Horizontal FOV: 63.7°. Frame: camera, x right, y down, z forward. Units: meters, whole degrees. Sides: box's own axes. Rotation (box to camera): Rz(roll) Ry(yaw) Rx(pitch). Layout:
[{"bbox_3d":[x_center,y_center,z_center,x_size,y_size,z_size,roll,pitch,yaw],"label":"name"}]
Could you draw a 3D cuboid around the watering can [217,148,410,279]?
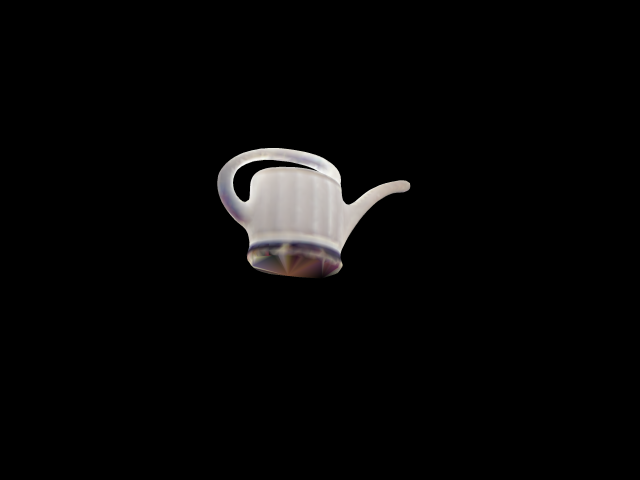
[{"bbox_3d":[0.003,-0.043,0.850,0.347,0.228,0.102,8,-25,-18],"label":"watering can"}]
